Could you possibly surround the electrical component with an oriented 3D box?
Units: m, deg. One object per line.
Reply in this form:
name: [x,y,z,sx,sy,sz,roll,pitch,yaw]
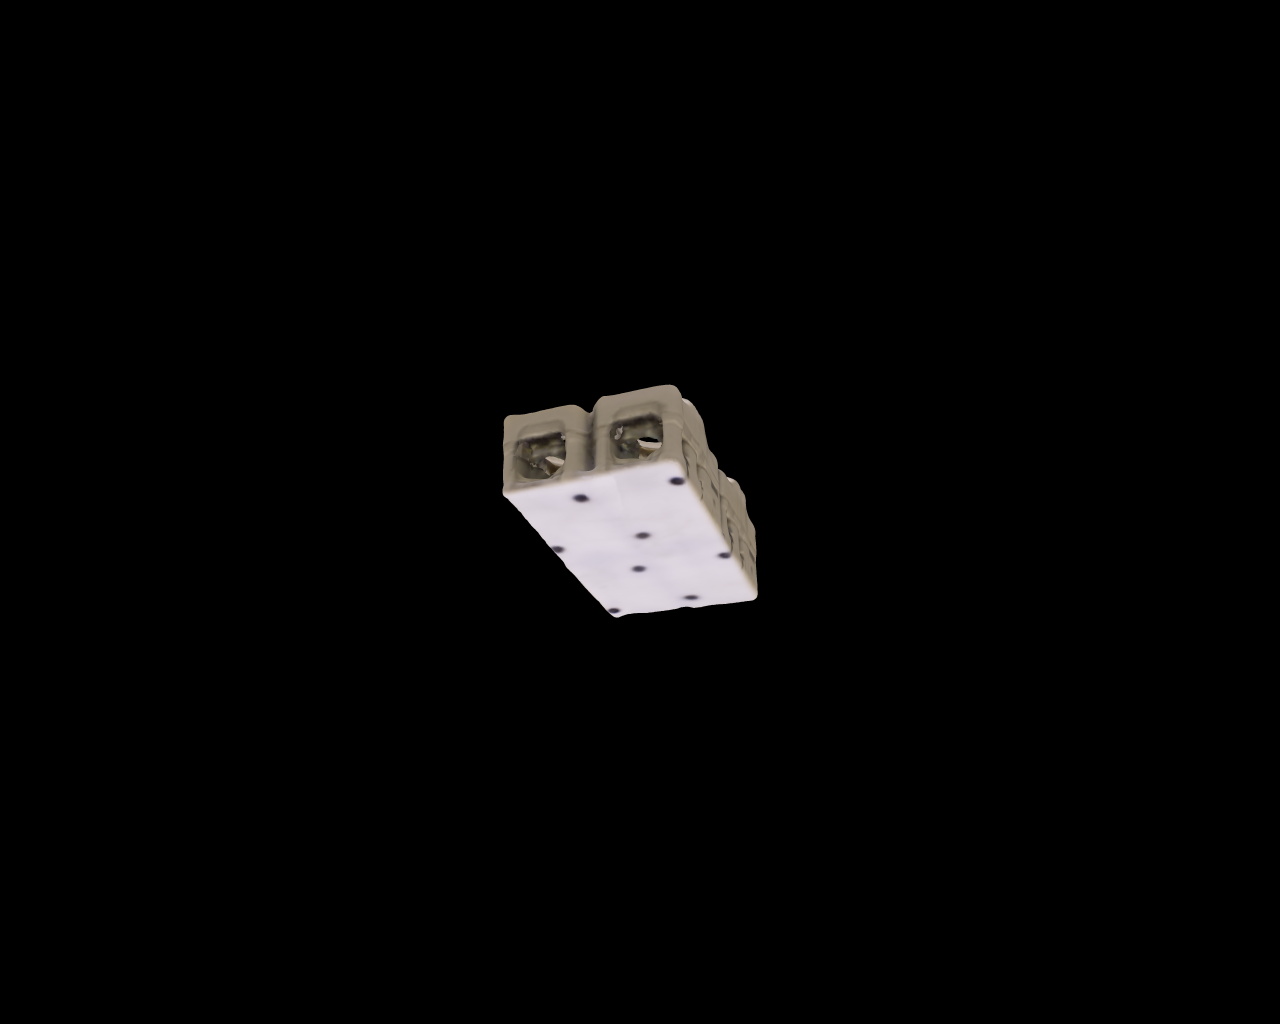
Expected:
electrical component: [0.001,-0.003,0.650,0.105,0.060,0.186,-9,-30,17]
